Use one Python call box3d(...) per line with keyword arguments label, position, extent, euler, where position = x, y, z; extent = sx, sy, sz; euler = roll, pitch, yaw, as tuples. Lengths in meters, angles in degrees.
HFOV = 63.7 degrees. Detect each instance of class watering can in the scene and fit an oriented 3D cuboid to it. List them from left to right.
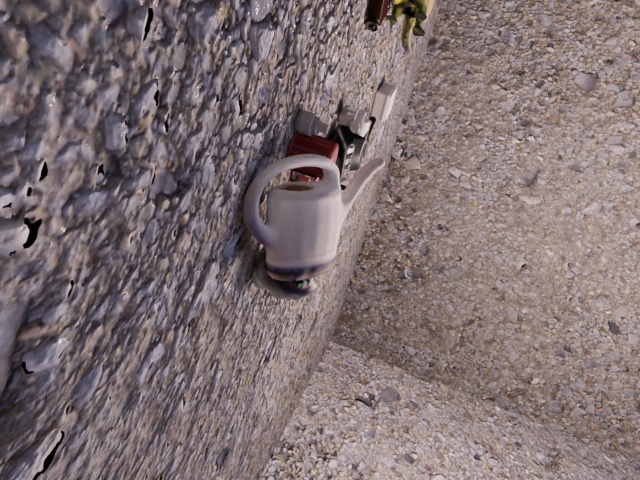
box3d(label="watering can", position=(0.003, -0.048, 0.944), extent=(0.350, 0.221, 0.105), euler=(-12, 22, -43))

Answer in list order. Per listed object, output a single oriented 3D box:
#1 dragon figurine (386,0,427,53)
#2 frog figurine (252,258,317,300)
box3d(label="dragon figurine", position=(0.271, -0.735, 1.497), extent=(0.122, 0.243, 0.409), euler=(11, -3, 8))
box3d(label="frog figurine", position=(-0.077, 0.070, 1.058), extent=(0.138, 0.124, 0.157), euler=(-9, -11, -31))
